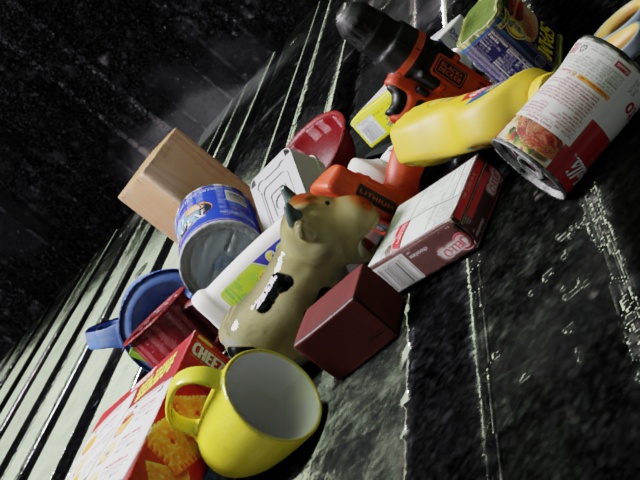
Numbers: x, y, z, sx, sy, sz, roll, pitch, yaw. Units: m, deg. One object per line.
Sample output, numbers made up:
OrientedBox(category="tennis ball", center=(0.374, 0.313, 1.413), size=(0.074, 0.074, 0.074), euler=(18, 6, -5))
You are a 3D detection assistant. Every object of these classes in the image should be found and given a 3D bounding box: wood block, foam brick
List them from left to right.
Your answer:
OrientedBox(category="wood block", center=(-0.145, -0.036, 1.388), size=(0.091, 0.206, 0.090), euler=(-32, 23, 53))
OrientedBox(category="foam brick", center=(0.026, 0.070, 0.897), size=(0.078, 0.053, 0.051), euler=(-41, 17, 31))

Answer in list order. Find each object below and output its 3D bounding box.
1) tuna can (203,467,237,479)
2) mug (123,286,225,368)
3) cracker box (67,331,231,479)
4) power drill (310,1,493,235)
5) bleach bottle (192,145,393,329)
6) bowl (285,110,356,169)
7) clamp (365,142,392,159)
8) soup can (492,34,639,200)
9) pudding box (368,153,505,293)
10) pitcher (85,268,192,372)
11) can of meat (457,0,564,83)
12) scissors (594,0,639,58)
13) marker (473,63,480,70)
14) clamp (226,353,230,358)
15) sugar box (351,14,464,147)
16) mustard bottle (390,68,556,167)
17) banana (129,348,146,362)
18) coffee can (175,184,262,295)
OrientedBox(category="tuna can", center=(-0.114, 0.228, 0.966), size=(0.086, 0.033, 0.086), euler=(-47, 14, 15))
OrientedBox(category="mug", center=(-0.148, 0.106, 1.172), size=(0.117, 0.081, 0.093), euler=(-39, 8, 33))
OrientedBox(category="cracker box", center=(-0.163, 0.205, 0.956), size=(0.164, 0.072, 0.213), euler=(-41, 16, 31))
OrientedBox(category="power drill", center=(0.065, -0.111, 1.008), size=(0.187, 0.184, 0.057), euler=(-63, 15, -10))
OrientedBox(category="bleach bottle", center=(-0.007, 0.001, 1.059), size=(0.251, 0.102, 0.068), euler=(-48, -1, -3))
OrientedBox(category="bowl", center=(-0.005, -0.083, 1.345), size=(0.162, 0.055, 0.162), euler=(-41, 28, 27))
OrientedBox(category="clamp", center=(0.084, -0.082, 1.134), size=(0.210, 0.036, 0.164), euler=(-37, 17, 49))
OrientedBox(category="soup can", center=(0.183, -0.089, 0.775), size=(0.102, 0.068, 0.068), euler=(-50, 14, 0))
OrientedBox(category="pudding box", center=(0.099, -0.012, 0.908), size=(0.114, 0.039, 0.090), euler=(-32, 20, 45))
OrientedBox(category="pitcher", center=(-0.213, 0.102, 1.395), size=(0.145, 0.149, 0.243), euler=(-60, 12, -7))
OrientedBox(category="can of meat", center=(0.179, -0.186, 1.006), size=(0.058, 0.084, 0.102), euler=(-41, 16, 33))
OrientedBox(category="scissors", center=(0.220, -0.152, 0.933), size=(0.096, 0.016, 0.202), euler=(-55, 14, -25))
OrientedBox(category="marker", center=(0.196, -0.232, 1.207), size=(0.020, 0.020, 0.121), euler=(-37, 19, 44))
OrientedBox(category="clamp", center=(-0.134, 0.181, 1.147), size=(0.120, 0.039, 0.171), euler=(-46, 11, 38))
OrientedBox(category="sugar box", center=(0.114, -0.188, 1.257), size=(0.176, 0.048, 0.094), euler=(-47, 9, -38))
OrientedBox(category="mustard bottle", center=(0.149, -0.105, 0.902), size=(0.096, 0.058, 0.192), euler=(-20, 5, -30))
OrientedBox(category="banana", center=(-0.128, 0.100, 1.266), size=(0.197, 0.069, 0.037), euler=(-36, -6, -26))
OrientedBox(category="coffee can", center=(-0.117, 0.003, 1.256), size=(0.103, 0.102, 0.140), euler=(-48, 21, 10))
